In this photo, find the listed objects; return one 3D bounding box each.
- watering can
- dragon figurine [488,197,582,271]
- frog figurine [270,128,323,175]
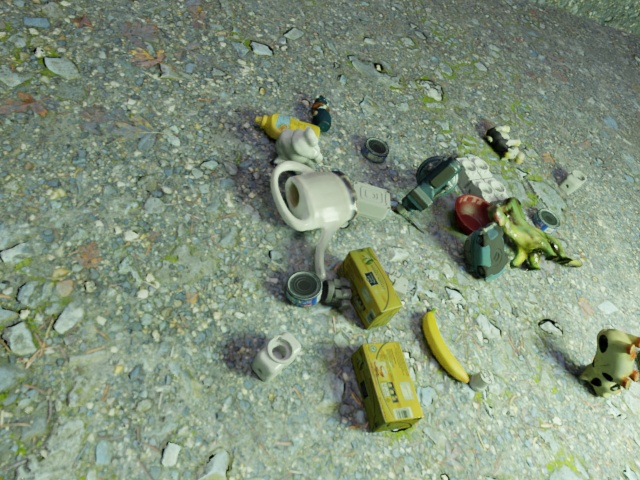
[{"bbox_3d":[0.004,-0.067,1.325,0.226,0.102,0.353,-12,64,-31],"label":"watering can"},{"bbox_3d":[0.633,-0.029,1.539,0.409,0.120,0.247,7,58,-40],"label":"dragon figurine"},{"bbox_3d":[-0.053,-0.260,1.419,0.138,0.156,0.125,39,46,9],"label":"frog figurine"}]
